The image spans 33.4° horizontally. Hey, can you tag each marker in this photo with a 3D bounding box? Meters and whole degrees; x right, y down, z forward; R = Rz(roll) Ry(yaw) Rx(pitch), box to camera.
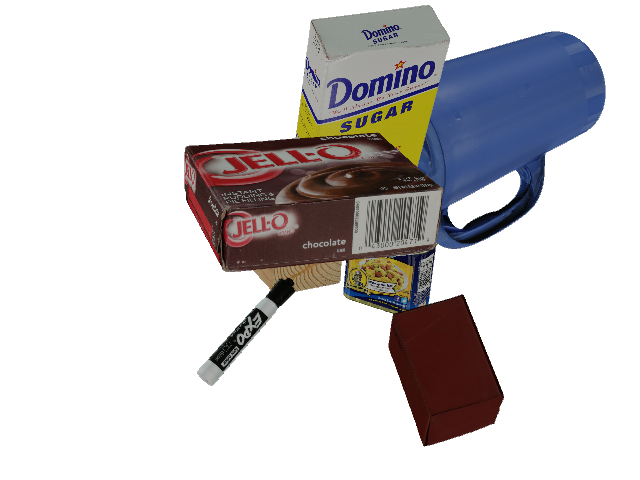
[{"bbox_3d":[-0.065,0.080,0.962,0.020,0.121,0.020,36,-19,15],"label":"marker"}]

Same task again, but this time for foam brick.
[{"bbox_3d":[0.081,0.085,0.703,0.051,0.078,0.053,-14,-30,-8],"label":"foam brick"}]

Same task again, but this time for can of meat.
[{"bbox_3d":[0.076,0.029,1.181,0.102,0.084,0.057,17,25,28],"label":"can of meat"}]

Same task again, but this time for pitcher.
[{"bbox_3d":[0.158,-0.107,1.010,0.242,0.149,0.145,-24,45,-31],"label":"pitcher"}]

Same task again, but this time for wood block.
[{"bbox_3d":[-0.057,-0.020,1.344,0.090,0.090,0.206,-10,26,-22],"label":"wood block"}]

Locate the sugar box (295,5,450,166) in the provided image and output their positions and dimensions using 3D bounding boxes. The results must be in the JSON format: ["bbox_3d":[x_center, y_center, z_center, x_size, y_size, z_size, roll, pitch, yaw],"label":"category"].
[{"bbox_3d":[0.032,-0.088,0.793,0.093,0.048,0.176,-11,-35,-16],"label":"sugar box"}]

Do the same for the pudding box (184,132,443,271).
[{"bbox_3d":[-0.007,-0.023,0.545,0.113,0.039,0.090,-4,25,-18],"label":"pudding box"}]
